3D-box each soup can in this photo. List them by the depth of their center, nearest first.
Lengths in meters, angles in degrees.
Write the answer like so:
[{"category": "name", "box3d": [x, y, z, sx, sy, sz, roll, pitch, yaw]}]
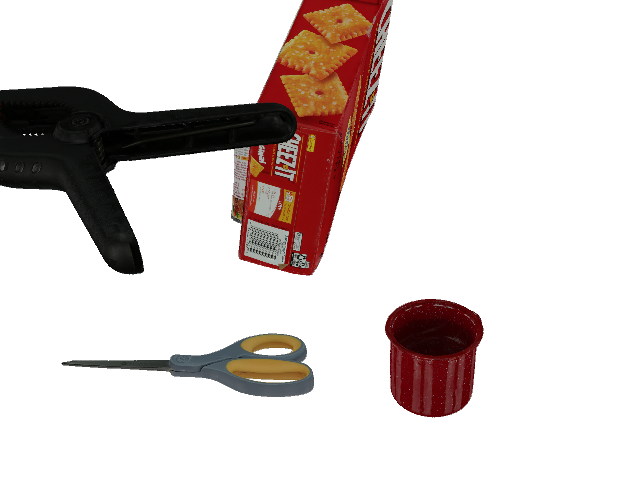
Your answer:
[{"category": "soup can", "box3d": [-0.058, -0.072, 1.107, 0.068, 0.102, 0.068, 2, 17, -1]}]

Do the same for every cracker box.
[{"category": "cracker box", "box3d": [0.000, -0.103, 0.867, 0.072, 0.213, 0.164, 15, -42, 5]}]

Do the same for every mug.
[{"category": "mug", "box3d": [0.117, 0.111, 1.043, 0.093, 0.081, 0.117, 26, 42, 35]}]

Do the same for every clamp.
[{"category": "clamp", "box3d": [-0.130, -0.059, 0.639, 0.210, 0.036, 0.164, 22, 42, 31]}]

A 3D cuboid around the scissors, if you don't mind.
[{"category": "scissors", "box3d": [-0.098, 0.094, 0.870, 0.202, 0.016, 0.096, 7, 22, 15]}]
